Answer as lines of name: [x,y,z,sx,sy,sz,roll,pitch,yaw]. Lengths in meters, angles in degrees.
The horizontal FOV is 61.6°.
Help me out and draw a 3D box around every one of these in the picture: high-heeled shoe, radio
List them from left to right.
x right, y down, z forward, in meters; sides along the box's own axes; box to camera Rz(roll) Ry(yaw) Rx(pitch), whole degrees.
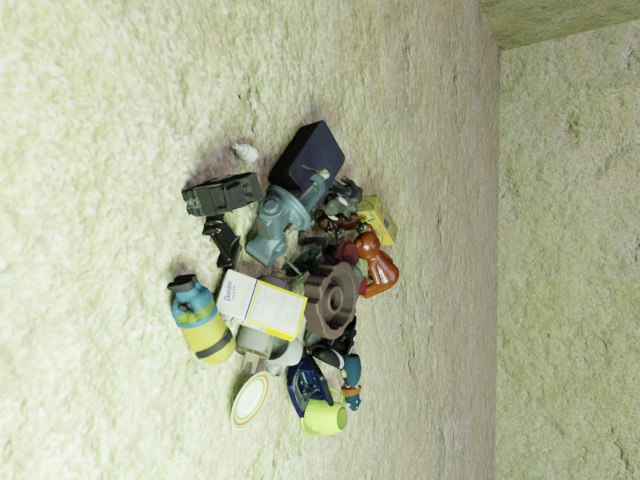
radio: [-0.026,-0.182,1.336,0.131,0.073,0.229,54,44,-28]
high-heeled shoe: [0.050,0.248,1.377,0.145,0.086,0.248,-65,168,-8]

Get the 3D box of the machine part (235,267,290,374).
machine part: [-0.123,0.165,1.151,0.079,0.079,0.243,48,48,-45]

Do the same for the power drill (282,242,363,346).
power drill: [-0.003,0.124,1.316,0.232,0.086,0.207,-48,119,-15]

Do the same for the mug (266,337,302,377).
mug: [-0.083,0.254,1.205,0.107,0.081,0.109,45,49,-56]

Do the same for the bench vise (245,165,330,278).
bench vise: [-0.059,-0.055,1.164,0.240,0.129,0.223,-49,152,-21]

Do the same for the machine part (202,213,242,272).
machine part: [-0.193,0.005,1.079,0.138,0.039,0.084,71,35,-50]

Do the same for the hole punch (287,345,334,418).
hole punch: [-0.034,0.341,1.274,0.116,0.092,0.142,-128,-164,-63]

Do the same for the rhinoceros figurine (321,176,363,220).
rhinoceros figurine: [0.055,-0.107,1.425,0.112,0.073,0.190,41,27,9]

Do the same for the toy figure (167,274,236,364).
toy figure: [-0.218,0.149,0.986,0.082,0.089,0.180,-38,121,-46]

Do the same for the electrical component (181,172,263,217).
electrical component: [-0.182,-0.091,1.048,0.134,0.115,0.058,-34,117,-53]

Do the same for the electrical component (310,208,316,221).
electrical component: [-0.040,-0.069,1.363,0.094,0.021,0.063,-54,130,-45]

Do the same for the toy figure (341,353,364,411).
toy figure: [0.089,0.393,1.487,0.058,0.064,0.154,-156,-115,-83]

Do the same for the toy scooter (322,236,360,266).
toy scooter: [0.039,0.054,1.432,0.135,0.075,0.184,56,47,-37]

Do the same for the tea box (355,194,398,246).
tea box: [0.158,-0.056,1.613,0.169,0.098,0.068,50,46,-41]

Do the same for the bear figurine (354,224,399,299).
bear figurine: [0.144,0.062,1.587,0.195,0.132,0.120,49,43,-20]

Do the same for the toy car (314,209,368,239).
toy car: [0.062,-0.052,1.460,0.202,0.089,0.053,-12,135,-56]

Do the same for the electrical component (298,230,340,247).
electrical component: [-0.004,-0.004,1.351,0.078,0.102,0.045,-22,111,-82]

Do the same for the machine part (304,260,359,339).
machine part: [0.024,0.134,1.235,0.179,0.056,0.179,-15,108,-53]
